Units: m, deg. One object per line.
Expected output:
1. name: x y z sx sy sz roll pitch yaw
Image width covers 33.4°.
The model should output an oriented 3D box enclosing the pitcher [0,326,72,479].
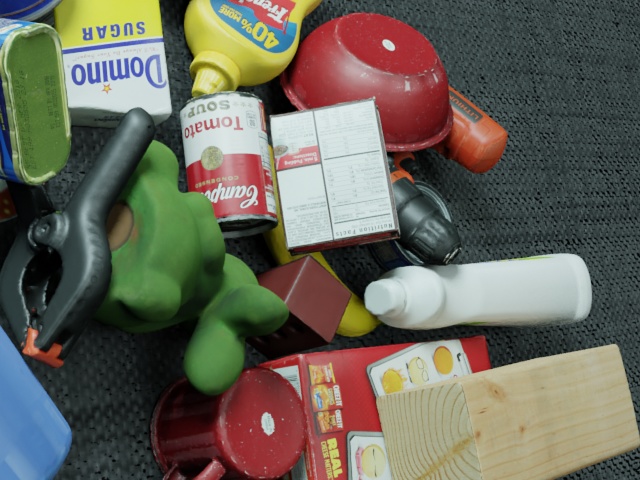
1. pitcher: -0.253 0.053 0.626 0.149 0.145 0.243 -42 108 -27

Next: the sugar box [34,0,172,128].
1. sugar box: -0.168 -0.174 0.808 0.093 0.048 0.176 -1 77 -40

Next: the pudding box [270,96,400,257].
1. pudding box: 0.011 -0.049 0.842 0.090 0.039 0.113 -9 81 3

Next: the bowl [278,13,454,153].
1. bowl: 0.048 -0.147 0.919 0.162 0.055 0.162 12 42 -11

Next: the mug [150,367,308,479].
1. mug: -0.070 0.144 0.769 0.117 0.082 0.093 -44 106 -39

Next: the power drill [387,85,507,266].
1. power drill: 0.085 -0.068 0.934 0.184 0.057 0.187 42 42 17

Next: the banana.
1. banana: -0.009 0.013 0.892 0.197 0.037 0.069 55 32 -15

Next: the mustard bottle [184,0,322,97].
1. mustard bottle: -0.059 -0.186 0.892 0.096 0.058 0.191 34 58 -15

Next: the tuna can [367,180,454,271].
1. tuna can: 0.083 -0.010 0.973 0.086 0.034 0.086 13 69 -36

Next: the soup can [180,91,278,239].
1. soup can: -0.072 -0.057 0.836 0.068 0.069 0.102 2 76 -39

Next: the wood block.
1. wood block: 0.156 0.147 0.855 0.205 0.091 0.090 -6 82 -43

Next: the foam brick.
1. foam brick: -0.024 0.054 0.837 0.053 0.078 0.051 42 53 -23

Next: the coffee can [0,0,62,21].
1. coffee can: -0.225 -0.221 0.692 0.103 0.140 0.103 -2 64 4

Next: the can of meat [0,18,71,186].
1. can of meat: -0.204 -0.088 0.656 0.057 0.084 0.102 -42 138 -53

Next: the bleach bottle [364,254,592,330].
1. bleach bottle: 0.134 0.047 0.931 0.250 0.103 0.068 2 80 -49

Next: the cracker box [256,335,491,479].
1. cracker box: 0.056 0.170 0.872 0.213 0.072 0.164 -1 78 -41

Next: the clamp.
1. clamp: -0.173 -0.005 0.683 0.039 0.120 0.171 39 56 -48
